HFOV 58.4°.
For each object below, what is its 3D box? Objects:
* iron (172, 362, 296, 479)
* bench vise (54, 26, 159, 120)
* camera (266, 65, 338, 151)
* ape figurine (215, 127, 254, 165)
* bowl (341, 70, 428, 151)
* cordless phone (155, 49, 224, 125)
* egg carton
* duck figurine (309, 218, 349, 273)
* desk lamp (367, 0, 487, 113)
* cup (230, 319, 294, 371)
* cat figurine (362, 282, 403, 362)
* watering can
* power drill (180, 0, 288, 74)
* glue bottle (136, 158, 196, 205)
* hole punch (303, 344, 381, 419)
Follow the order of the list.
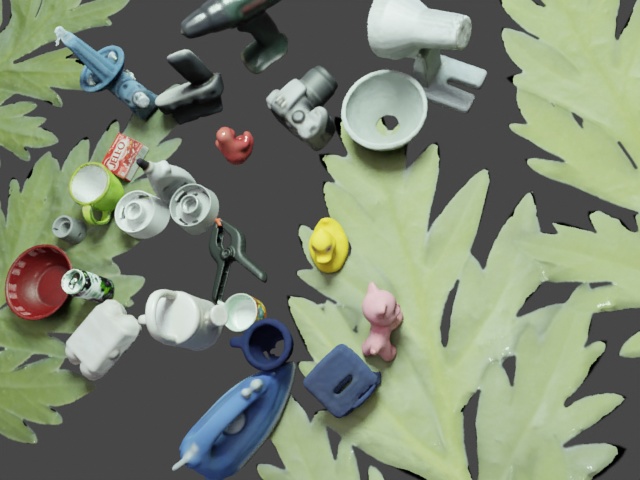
[{"bbox_3d":[-0.149,0.308,1.004,0.118,0.142,0.258,40,87,20],"label":"iron"},{"bbox_3d":[-0.444,-0.364,1.214,0.207,0.220,0.121,19,81,18],"label":"bench vise"},{"bbox_3d":[-0.021,-0.279,1.153,0.137,0.101,0.143,-46,70,-2],"label":"camera"},{"bbox_3d":[-0.182,-0.201,1.175,0.077,0.092,0.076,7,77,15],"label":"ape figurine"},{"bbox_3d":[0.129,-0.242,1.121,0.167,0.075,0.167,-3,75,13],"label":"bowl"},{"bbox_3d":[-0.290,-0.329,1.186,0.147,0.185,0.094,-20,71,8],"label":"cordless phone"},{"bbox_3d":[-0.430,0.199,1.140,0.107,0.069,0.150,37,86,20],"label":"egg carton"},{"bbox_3d":[0.010,0.004,1.077,0.077,0.086,0.104,-3,75,13],"label":"duck figurine"},{"bbox_3d":[0.202,-0.356,1.060,0.202,0.214,0.118,24,82,18],"label":"desk lamp"},{"bbox_3d":[-0.097,0.194,1.047,0.117,0.095,0.092,0,75,14],"label":"cup"},{"bbox_3d":[0.104,0.143,1.001,0.067,0.118,0.128,7,77,16],"label":"cat figurine"},{"bbox_3d":[-0.253,0.142,1.046,0.173,0.194,0.101,-25,71,6],"label":"watering can"},{"bbox_3d":[-0.150,-0.437,1.169,0.229,0.209,0.075,-37,70,2],"label":"power drill"},{"bbox_3d":[-0.316,-0.127,1.144,0.078,0.173,0.037,-39,70,1],"label":"glue bottle"},{"bbox_3d":[0.041,0.247,1.002,0.109,0.091,0.101,-45,70,-1],"label":"hole punch"}]
